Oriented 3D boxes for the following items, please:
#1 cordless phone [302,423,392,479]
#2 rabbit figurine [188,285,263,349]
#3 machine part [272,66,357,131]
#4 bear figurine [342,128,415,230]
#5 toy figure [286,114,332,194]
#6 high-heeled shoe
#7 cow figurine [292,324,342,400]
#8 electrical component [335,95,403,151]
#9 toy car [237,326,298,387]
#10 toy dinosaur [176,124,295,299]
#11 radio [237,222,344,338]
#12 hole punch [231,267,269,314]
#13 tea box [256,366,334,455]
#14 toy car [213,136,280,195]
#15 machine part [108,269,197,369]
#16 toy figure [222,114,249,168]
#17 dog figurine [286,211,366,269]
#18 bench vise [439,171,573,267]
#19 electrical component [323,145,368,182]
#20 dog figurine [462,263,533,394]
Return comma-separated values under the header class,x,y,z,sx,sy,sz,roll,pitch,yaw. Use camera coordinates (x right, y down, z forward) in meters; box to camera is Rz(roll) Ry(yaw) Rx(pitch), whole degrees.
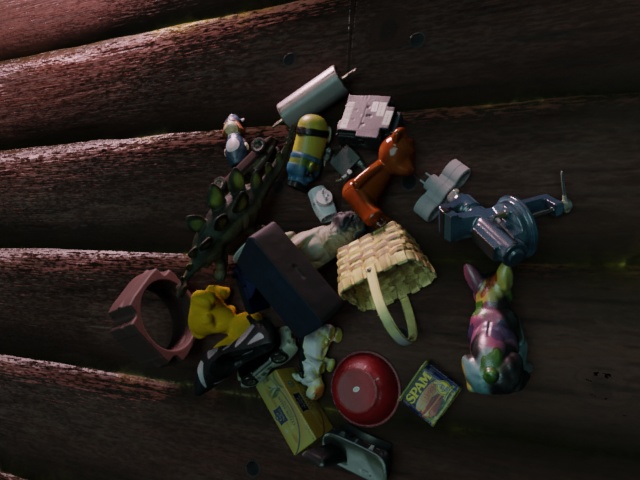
class,x,y,z,sx,sy,sz,roll,pitch,yaw
cordless phone,0.056,0.428,1.053,0.147,0.184,0.088,17,84,27
rabbit figurine,-0.221,0.199,1.269,0.173,0.122,0.162,12,90,8
machine part,-0.016,-0.336,1.278,0.243,0.079,0.079,-32,69,18
bear figurine,0.146,-0.131,1.146,0.196,0.120,0.132,-42,70,8
toy figure,-0.029,-0.203,1.254,0.082,0.089,0.180,20,88,19
high-heeled shoe,-0.183,0.270,1.166,0.248,0.086,0.145,-57,34,4
cow figurine,-0.018,0.259,1.182,0.098,0.068,0.167,12,83,32
electrical component,0.114,-0.260,1.198,0.134,0.058,0.115,13,74,25
toy car,-0.124,0.265,1.219,0.201,0.056,0.073,-43,45,31
toy dinosaur,-0.191,-0.062,1.247,0.105,0.198,0.471,30,73,19
radio,-0.067,0.088,1.115,0.229,0.073,0.131,50,145,7
hole punch,-0.129,0.098,1.232,0.092,0.142,0.115,-25,85,22
tea box,-0.053,0.365,1.165,0.068,0.098,0.170,-40,69,15
toy car,-0.176,-0.173,1.321,0.202,0.089,0.053,-41,66,13
machine part,-0.387,0.187,1.281,0.087,0.200,0.201,-21,28,26
toy figure,-0.217,-0.258,1.375,0.064,0.058,0.154,-7,73,-15
dog figurine,0.000,0.000,1.220,0.190,0.121,0.172,-30,26,-16
bench vise,0.354,-0.043,1.016,0.241,0.128,0.224,-18,26,-11
electrical component,0.055,-0.175,1.233,0.078,0.045,0.102,-40,67,16
dog figurine,0.315,0.151,0.985,0.109,0.191,0.219,-8,93,31
